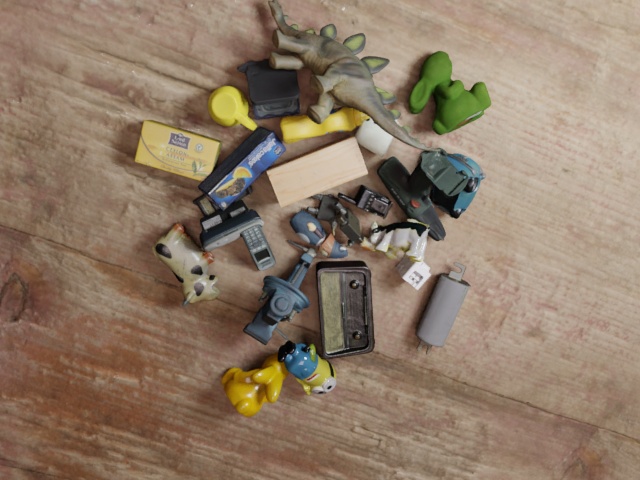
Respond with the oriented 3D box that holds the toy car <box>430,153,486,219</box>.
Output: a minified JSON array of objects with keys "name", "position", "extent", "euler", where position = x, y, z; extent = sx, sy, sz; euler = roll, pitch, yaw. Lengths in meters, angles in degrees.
[{"name":"toy car","position":[0.323,-0.132,1.227],"extent":[0.103,0.109,0.161],"euler":[-31,143,-28]}]

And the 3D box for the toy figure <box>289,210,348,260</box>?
[{"name":"toy figure","position":[-0.002,-0.005,1.256],"extent":[0.154,0.064,0.058],"euler":[42,106,0]}]

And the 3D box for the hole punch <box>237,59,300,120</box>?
[{"name":"hole punch","position":[-0.101,-0.330,1.178],"extent":[0.142,0.092,0.116],"euler":[-9,72,0]}]

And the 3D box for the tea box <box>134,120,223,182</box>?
[{"name":"tea box","position":[-0.313,-0.198,1.197],"extent":[0.170,0.068,0.098],"euler":[15,103,-6]}]

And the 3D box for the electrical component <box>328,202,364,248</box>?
[{"name":"electrical component","position":[0.060,-0.029,1.243],"extent":[0.045,0.078,0.102],"euler":[-29,133,23]}]

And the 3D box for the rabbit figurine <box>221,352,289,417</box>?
[{"name":"rabbit figurine","position":[-0.144,0.335,1.303],"extent":[0.173,0.162,0.122],"euler":[-37,91,-12]}]

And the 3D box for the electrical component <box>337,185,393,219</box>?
[{"name":"electrical component","position":[0.103,-0.096,1.243],"extent":[0.119,0.075,0.047],"euler":[26,102,-6]}]

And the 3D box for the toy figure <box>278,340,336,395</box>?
[{"name":"toy figure","position":[-0.026,0.303,1.302],"extent":[0.082,0.089,0.180],"euler":[-23,125,35]}]

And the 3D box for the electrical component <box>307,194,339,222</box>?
[{"name":"electrical component","position":[0.018,-0.077,1.266],"extent":[0.094,0.021,0.063],"euler":[15,101,-12]}]

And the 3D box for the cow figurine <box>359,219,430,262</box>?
[{"name":"cow figurine","position":[0.169,-0.008,1.244],"extent":[0.168,0.068,0.098],"euler":[10,79,37]}]

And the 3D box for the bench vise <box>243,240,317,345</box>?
[{"name":"bench vise","position":[-0.079,0.124,1.249],"extent":[0.129,0.223,0.240],"euler":[29,67,6]}]

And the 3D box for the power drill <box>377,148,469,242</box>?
[{"name":"power drill","position":[0.240,-0.106,1.188],"extent":[0.086,0.207,0.232],"euler":[-42,90,-16]}]

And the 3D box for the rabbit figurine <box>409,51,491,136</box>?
[{"name":"rabbit figurine","position":[0.272,-0.327,1.195],"extent":[0.159,0.121,0.170],"euler":[-28,85,10]}]

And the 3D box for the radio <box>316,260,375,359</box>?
[{"name":"radio","position":[0.061,0.165,1.300],"extent":[0.131,0.073,0.229],"euler":[-4,104,-2]}]

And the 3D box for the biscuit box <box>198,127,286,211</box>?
[{"name":"biscuit box","position":[-0.170,-0.159,1.183],"extent":[0.202,0.063,0.059],"euler":[-46,130,-9]}]

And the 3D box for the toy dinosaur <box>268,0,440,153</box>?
[{"name":"toy dinosaur","position":[0.051,-0.331,1.105],"extent":[0.198,0.105,0.471],"euler":[-33,80,-26]}]

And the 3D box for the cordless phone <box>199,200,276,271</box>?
[{"name":"cordless phone","position":[-0.186,0.015,1.238],"extent":[0.147,0.089,0.184],"euler":[-26,131,-7]}]

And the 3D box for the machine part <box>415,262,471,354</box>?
[{"name":"machine part","position":[0.300,0.170,1.314],"extent":[0.079,0.079,0.243],"euler":[20,100,-8]}]

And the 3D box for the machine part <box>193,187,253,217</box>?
[{"name":"machine part","position":[-0.219,-0.097,1.243],"extent":[0.139,0.039,0.084],"euler":[-33,95,6]}]

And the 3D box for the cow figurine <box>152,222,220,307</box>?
[{"name":"cow figurine","position":[-0.308,0.067,1.251],"extent":[0.127,0.085,0.194],"euler":[-41,104,0]}]
